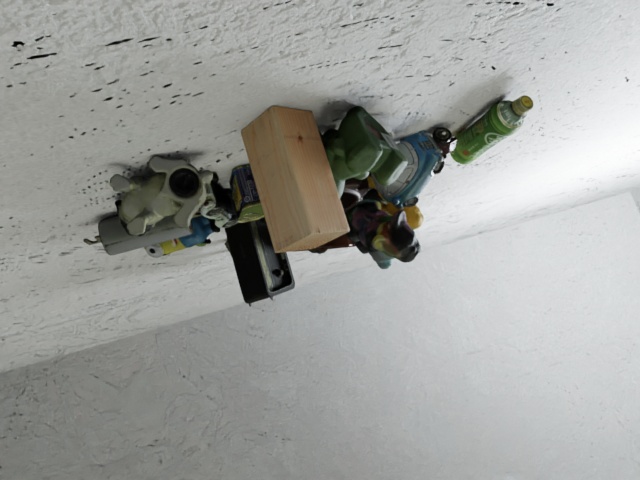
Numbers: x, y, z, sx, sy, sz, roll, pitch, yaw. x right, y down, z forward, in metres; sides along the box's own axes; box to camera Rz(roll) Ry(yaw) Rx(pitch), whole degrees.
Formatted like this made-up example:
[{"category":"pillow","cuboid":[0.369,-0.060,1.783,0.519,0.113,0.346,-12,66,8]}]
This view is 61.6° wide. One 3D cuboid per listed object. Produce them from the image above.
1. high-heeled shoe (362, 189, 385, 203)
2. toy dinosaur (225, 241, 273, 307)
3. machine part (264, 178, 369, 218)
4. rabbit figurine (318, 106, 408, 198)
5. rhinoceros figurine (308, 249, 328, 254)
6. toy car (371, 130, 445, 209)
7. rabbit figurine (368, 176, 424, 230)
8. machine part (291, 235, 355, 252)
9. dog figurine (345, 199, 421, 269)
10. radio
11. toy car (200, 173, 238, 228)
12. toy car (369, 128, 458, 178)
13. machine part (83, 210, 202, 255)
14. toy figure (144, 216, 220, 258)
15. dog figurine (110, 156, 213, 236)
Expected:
[{"category":"high-heeled shoe","cuboid":[0.190,-0.104,1.504,0.145,0.086,0.248,-6,171,4]},{"category":"toy dinosaur","cuboid":[-0.193,0.084,1.543,0.105,0.198,0.471,-19,171,-3]},{"category":"machine part","cuboid":[-0.016,-0.105,1.088,0.201,0.087,0.201,-7,166,-18]},{"category":"rabbit figurine","cuboid":[0.028,-0.132,0.898,0.170,0.159,0.121,-44,155,27]},{"category":"rhinoceros figurine","cuboid":[0.040,-0.036,1.440,0.190,0.073,0.112,-44,174,-8]},{"category":"toy car","cuboid":[0.154,-0.132,1.025,0.103,0.109,0.161,-7,151,-38]},{"category":"rabbit figurine","cuboid":[0.171,-0.096,1.239,0.162,0.173,0.122,-27,170,26]},{"category":"machine part","cuboid":[-0.003,-0.004,1.294,0.179,0.056,0.179,-4,179,0]},{"category":"dog figurine","cuboid":[0.124,-0.023,1.107,0.108,0.192,0.219,-47,168,-2]},{"category":"radio","cuboid":[-0.138,0.020,1.217,0.073,0.229,0.131,-18,173,26]},{"category":"toy car","cuboid":[-0.204,-0.073,1.055,0.056,0.073,0.201,-17,169,2]},{"category":"toy car","cuboid":[0.187,-0.185,1.128,0.202,0.053,0.089,-16,152,-1]},{"category":"machine part","cuboid":[-0.347,-0.026,1.076,0.243,0.079,0.079,-17,169,-4]},{"category":"toy figure","cuboid":[-0.309,-0.013,1.193,0.180,0.082,0.089,-20,167,5]},{"category":"dog figurine","cuboid":[-0.275,-0.074,0.943,0.172,0.121,0.190,-10,-178,-15]}]
